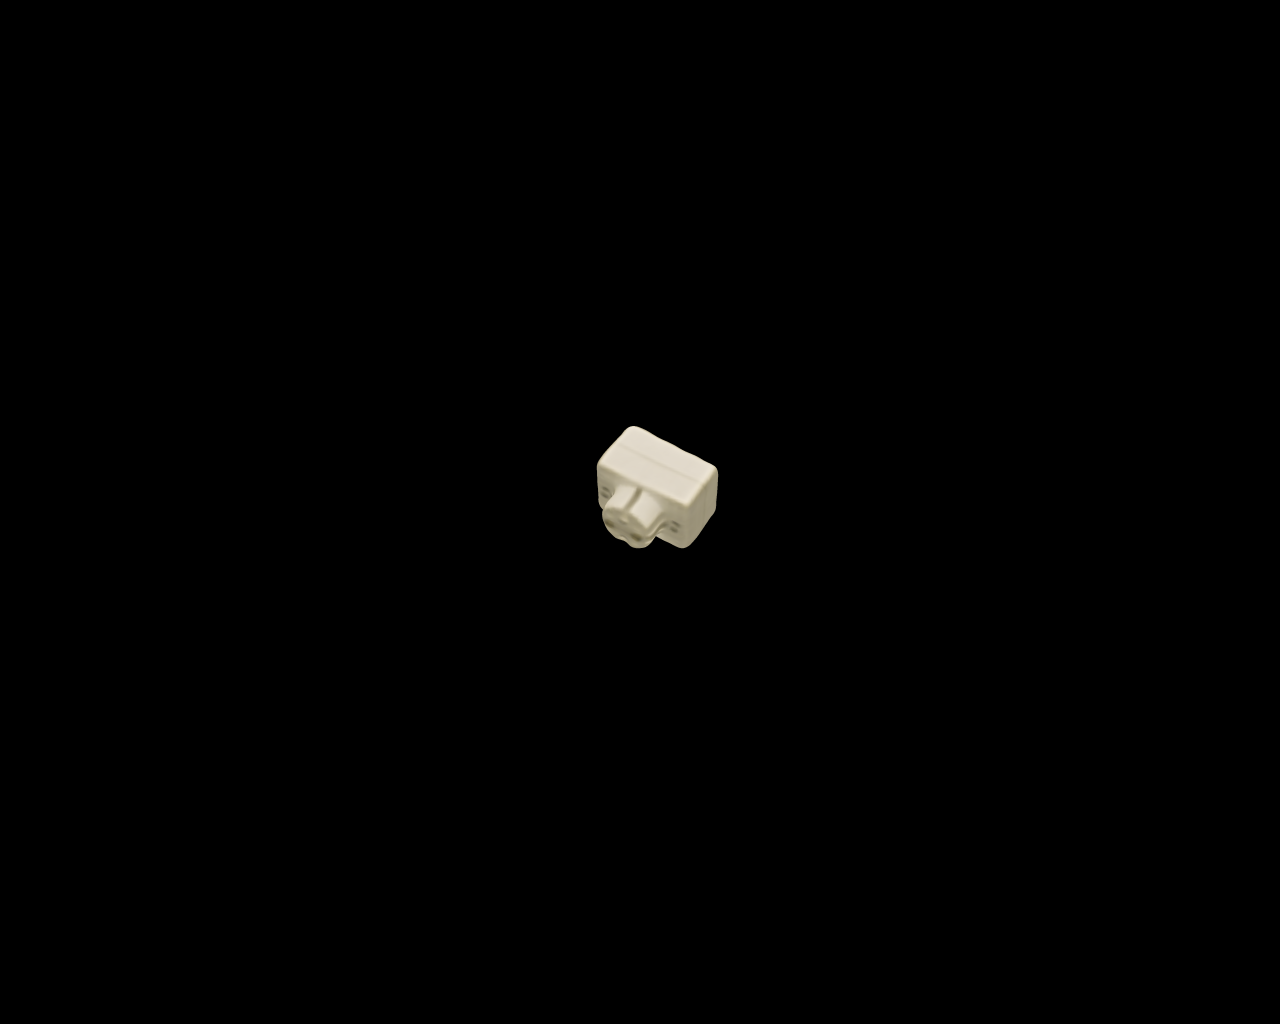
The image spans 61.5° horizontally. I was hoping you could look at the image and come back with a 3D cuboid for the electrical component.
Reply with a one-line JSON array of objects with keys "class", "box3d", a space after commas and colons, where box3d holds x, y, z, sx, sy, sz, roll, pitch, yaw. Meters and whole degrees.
[{"class": "electrical component", "box3d": [0.001, -0.003, 0.650, 0.066, 0.077, 0.047, 27, -33, 19]}]
